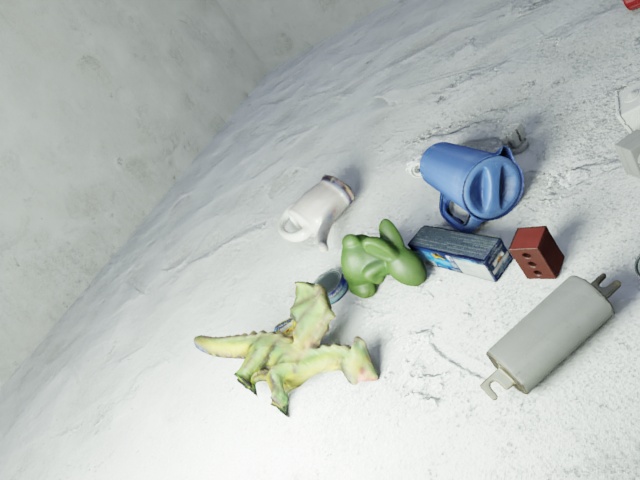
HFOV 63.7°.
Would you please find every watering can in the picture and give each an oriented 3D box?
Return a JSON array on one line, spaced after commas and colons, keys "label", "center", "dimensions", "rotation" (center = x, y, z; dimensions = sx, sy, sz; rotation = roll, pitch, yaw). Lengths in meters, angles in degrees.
[{"label": "watering can", "center": [0.004, -0.070, 1.383], "dimensions": [0.226, 0.102, 0.350], "rotation": [-43, 26, -11]}]

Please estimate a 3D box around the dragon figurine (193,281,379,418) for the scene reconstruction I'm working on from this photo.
[{"label": "dragon figurine", "center": [-0.068, 0.189, 1.006], "dimensions": [0.414, 0.246, 0.120], "rotation": [23, -22, 38]}]
